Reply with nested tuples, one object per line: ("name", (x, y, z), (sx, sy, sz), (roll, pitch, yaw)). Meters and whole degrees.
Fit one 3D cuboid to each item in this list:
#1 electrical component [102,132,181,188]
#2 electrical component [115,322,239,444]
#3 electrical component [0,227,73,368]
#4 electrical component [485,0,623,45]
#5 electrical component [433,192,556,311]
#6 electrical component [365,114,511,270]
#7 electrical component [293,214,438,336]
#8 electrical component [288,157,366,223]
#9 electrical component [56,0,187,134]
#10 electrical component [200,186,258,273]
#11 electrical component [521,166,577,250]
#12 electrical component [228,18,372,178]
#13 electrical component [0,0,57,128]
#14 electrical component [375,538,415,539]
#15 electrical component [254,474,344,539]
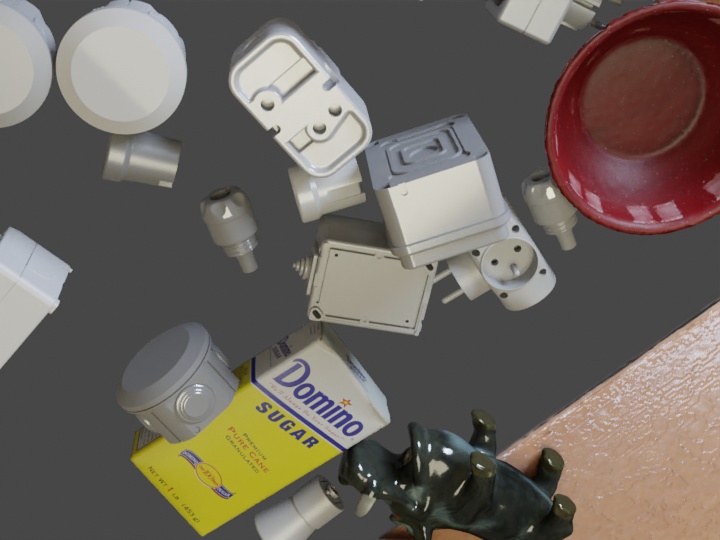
("electrical component", (-0.147, -0.076, 0.723), (0.046, 0.040, 0.040), (12, 114, -15))
("electrical component", (-0.132, 0.081, 0.776), (0.080, 0.080, 0.051), (-32, 119, 10))
("electrical component", (-0.257, 0.026, 0.749), (0.061, 0.061, 0.096), (38, 107, -19))
("electrical component", (0.132, -0.179, 0.692), (0.077, 0.047, 0.065), (22, 111, -14))
("electrical component", (0.088, -0.004, 0.772), (0.079, 0.044, 0.077), (-31, 113, 10))
("electrical component", (0.049, -0.053, 0.708), (0.078, 0.113, 0.057), (-18, 112, 4))
("electrical component", (0.000, 0.000, 0.757), (0.096, 0.061, 0.061), (9, 114, -8))
("electrical component", (-0.023, -0.057, 0.742), (0.046, 0.040, 0.040), (-15, 115, -4))
("electrical component", (-0.151, -0.132, 0.690), (0.080, 0.051, 0.080), (-2, 115, -4))
("electrical component", (-0.087, -0.026, 0.753), (0.035, 0.035, 0.061), (-17, 117, 4))
("electrical component", (0.139, -0.042, 0.764), (0.035, 0.035, 0.061), (-24, 117, 7))
("electrical component", (-0.039, -0.114, 0.702), (0.054, 0.059, 0.095), (-38, 112, 13))
("electrical component", (-0.233, -0.134, 0.682), (0.080, 0.051, 0.080), (-2, 115, -4))
("electrical component", (0.034, 0.247, 0.880), (0.047, 0.055, 0.055), (6, 114, -3))
("electrical component", (-0.046, 0.194, 0.856), (0.065, 0.044, 0.044), (-38, 112, 8))
